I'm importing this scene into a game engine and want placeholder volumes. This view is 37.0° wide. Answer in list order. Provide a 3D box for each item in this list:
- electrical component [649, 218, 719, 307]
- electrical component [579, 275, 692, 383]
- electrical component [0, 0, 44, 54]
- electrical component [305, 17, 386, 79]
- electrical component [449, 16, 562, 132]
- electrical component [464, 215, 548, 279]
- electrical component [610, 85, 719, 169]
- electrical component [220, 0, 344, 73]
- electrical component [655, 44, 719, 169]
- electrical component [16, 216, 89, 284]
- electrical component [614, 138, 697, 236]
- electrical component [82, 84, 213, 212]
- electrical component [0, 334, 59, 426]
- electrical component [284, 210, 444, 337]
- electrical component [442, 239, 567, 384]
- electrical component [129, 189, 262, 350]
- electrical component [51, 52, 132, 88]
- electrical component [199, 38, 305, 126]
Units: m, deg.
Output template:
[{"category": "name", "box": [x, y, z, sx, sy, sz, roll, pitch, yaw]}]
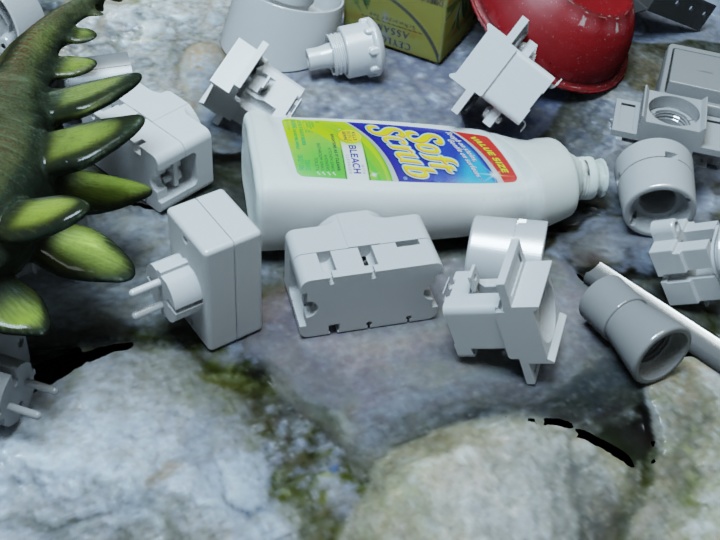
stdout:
[{"category": "electrical component", "box": [0.225, -0.007, 0.695, 0.055, 0.066, 0.048, -7, 32, 39]}, {"category": "electrical component", "box": [0.167, 0.033, 0.669, 0.044, 0.044, 0.065, -18, 43, -22]}, {"category": "electrical component", "box": [-0.290, -0.180, 0.816, 0.099, 0.099, 0.064, 16, 39, 11]}, {"category": "electrical component", "box": [-0.013, -0.176, 0.871, 0.062, 0.048, 0.048, -13, 46, -8]}, {"category": "electrical component", "box": [0.107, -0.139, 0.787, 0.063, 0.078, 0.121, 38, 12, 2]}, {"category": "electrical component", "box": [0.094, -0.008, 0.696, 0.047, 0.055, 0.055, 9, 44, 10]}, {"category": "electrical component", "box": [0.224, -0.094, 0.790, 0.081, 0.063, 0.042, 14, 44, 9]}, {"category": "electrical component", "box": [-0.064, -0.212, 0.907, 0.099, 0.064, 0.099, 11, 34, -8]}, {"category": "electrical component", "box": [0.262, -0.135, 0.838, 0.062, 0.061, 0.096, 15, 44, 11]}, {"category": "electrical component", "box": [-0.213, -0.026, 0.698, 0.064, 0.042, 0.081, -23, 49, -23]}, {"category": "electrical component", "box": [0.209, -0.057, 0.757, 0.055, 0.055, 0.047, 6, 47, 1]}, {"category": "electrical component", "box": [-0.149, -0.091, 0.765, 0.089, 0.050, 0.056, 35, 51, 28]}, {"category": "electrical component", "box": [-0.207, 0.064, 0.600, 0.076, 0.047, 0.083, 16, 44, 9]}, {"category": "electrical component", "box": [0.000, 0.000, 0.681, 0.089, 0.050, 0.055, -8, 45, -13]}, {"category": "electrical component", "box": [0.086, 0.026, 0.650, 0.064, 0.081, 0.042, -2, 39, 27]}, {"category": "electrical component", "box": [-0.102, 0.007, 0.641, 0.076, 0.083, 0.047, -24, 51, -26]}, {"category": "electrical component", "box": [-0.214, -0.138, 0.814, 0.081, 0.043, 0.043, -10, 46, -15]}, {"category": "electrical component", "box": [-0.078, -0.130, 0.795, 0.064, 0.081, 0.042, 32, 71, -9]}]
